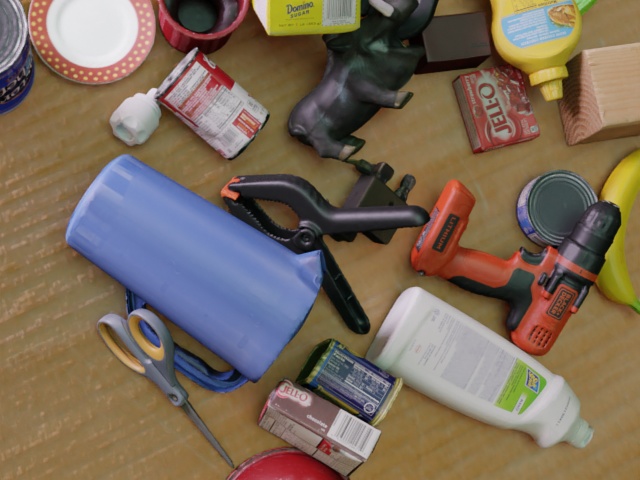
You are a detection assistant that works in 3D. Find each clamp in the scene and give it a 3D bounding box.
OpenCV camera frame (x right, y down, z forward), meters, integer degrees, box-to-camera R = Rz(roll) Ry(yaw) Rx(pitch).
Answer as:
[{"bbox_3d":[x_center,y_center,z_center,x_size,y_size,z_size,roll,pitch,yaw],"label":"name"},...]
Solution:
[{"bbox_3d":[0.055,-0.244,1.139,0.120,0.039,0.172,45,104,-4],"label":"clamp"},{"bbox_3d":[-0.007,0.001,1.100,0.210,0.036,0.165,23,120,8],"label":"clamp"}]

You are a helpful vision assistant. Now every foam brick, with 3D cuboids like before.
[{"bbox_3d":[0.142,-0.217,1.175,0.078,0.051,0.053,-8,85,-13],"label":"foam brick"}]

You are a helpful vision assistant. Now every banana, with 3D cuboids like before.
[{"bbox_3d":[0.338,-0.014,1.199,0.069,0.037,0.198,9,81,-18],"label":"banana"}]

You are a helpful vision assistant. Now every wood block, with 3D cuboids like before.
[{"bbox_3d":[0.381,-0.171,1.201,0.206,0.090,0.091,-9,84,-13],"label":"wood block"}]

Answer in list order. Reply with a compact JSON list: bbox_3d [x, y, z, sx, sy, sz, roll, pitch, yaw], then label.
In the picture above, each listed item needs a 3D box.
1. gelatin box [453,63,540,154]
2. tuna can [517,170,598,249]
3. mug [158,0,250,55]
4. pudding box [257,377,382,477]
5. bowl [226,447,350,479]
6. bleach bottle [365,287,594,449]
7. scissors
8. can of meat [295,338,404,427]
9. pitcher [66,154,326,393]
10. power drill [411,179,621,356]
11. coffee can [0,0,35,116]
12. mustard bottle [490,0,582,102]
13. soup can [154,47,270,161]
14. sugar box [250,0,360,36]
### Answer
[{"bbox_3d":[0.196,-0.147,1.188,0.073,0.030,0.089,-15,86,-14],"label":"gelatin box"},{"bbox_3d":[0.263,-0.033,1.185,0.086,0.034,0.086,2,82,-12],"label":"tuna can"},{"bbox_3d":[-0.132,-0.250,1.105,0.093,0.082,0.117,-38,92,-14],"label":"mug"},{"bbox_3d":[-0.003,0.187,1.061,0.113,0.090,0.039,31,67,3],"label":"pudding box"},{"bbox_3d":[-0.028,0.291,1.070,0.162,0.055,0.162,2,82,-12],"label":"bowl"},{"bbox_3d":[0.178,0.154,1.129,0.250,0.068,0.102,33,78,-9],"label":"bleach bottle"},{"bbox_3d":[-0.138,0.141,1.055,0.202,0.096,0.016,44,47,-1],"label":"scissors"},{"bbox_3d":[0.026,0.145,1.077,0.084,0.102,0.057,33,74,-3],"label":"can of meat"},{"bbox_3d":[-0.128,0.032,1.054,0.243,0.145,0.149,34,65,-2],"label":"pitcher"},{"bbox_3d":[0.206,0.010,1.133,0.187,0.057,0.184,27,98,-4],"label":"power drill"},{"bbox_3d":[-0.329,-0.183,1.024,0.102,0.140,0.103,2,82,-12],"label":"coffee can"},{"bbox_3d":[0.232,-0.245,1.160,0.096,0.058,0.191,-14,90,1],"label":"mustard bottle"},{"bbox_3d":[-0.110,-0.138,1.094,0.102,0.069,0.068,40,76,-16],"label":"soup can"},{"bbox_3d":[-0.025,-0.259,1.088,0.093,0.176,0.048,-5,124,-13],"label":"sugar box"}]
